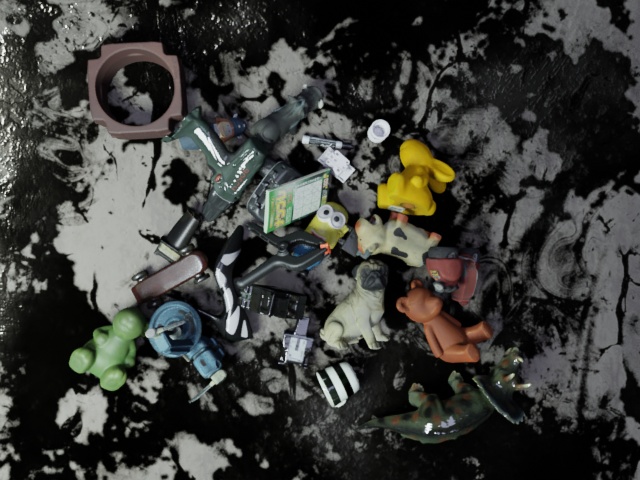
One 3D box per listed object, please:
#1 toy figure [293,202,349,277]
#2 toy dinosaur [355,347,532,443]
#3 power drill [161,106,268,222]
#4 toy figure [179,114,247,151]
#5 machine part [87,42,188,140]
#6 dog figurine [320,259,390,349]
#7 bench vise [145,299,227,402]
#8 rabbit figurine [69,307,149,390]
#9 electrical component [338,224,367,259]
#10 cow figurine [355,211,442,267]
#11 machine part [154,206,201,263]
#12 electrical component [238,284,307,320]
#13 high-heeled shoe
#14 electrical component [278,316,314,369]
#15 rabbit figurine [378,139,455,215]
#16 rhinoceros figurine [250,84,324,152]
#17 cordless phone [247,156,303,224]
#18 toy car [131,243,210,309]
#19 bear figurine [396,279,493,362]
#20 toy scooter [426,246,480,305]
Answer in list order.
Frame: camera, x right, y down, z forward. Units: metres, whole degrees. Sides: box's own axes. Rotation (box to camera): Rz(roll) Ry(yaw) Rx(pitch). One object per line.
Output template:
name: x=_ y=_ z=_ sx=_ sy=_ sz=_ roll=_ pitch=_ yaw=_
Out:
toy figure: x=-0.006 y=-0.006 z=1.226 sx=0.082 sy=0.089 sz=0.180 roll=30 pitch=97 yaw=-19
toy dinosaur: x=0.282 y=0.381 z=1.184 sx=0.405 sy=0.192 sz=0.131 roll=-25 pitch=89 yaw=-5
power drill: x=-0.243 y=-0.169 z=1.169 sx=0.232 sy=0.086 sz=0.207 roll=-38 pitch=100 yaw=24
toy figure: x=-0.243 y=-0.244 z=1.226 sx=0.154 sy=0.058 sz=0.064 roll=-15 pitch=131 yaw=-5
machine part: x=-0.403 y=-0.330 z=1.201 sx=0.201 sy=0.087 sz=0.201 roll=-5 pitch=88 yaw=-4
dog figurine: x=0.074 y=0.139 z=1.205 sx=0.172 sy=0.121 sz=0.190 roll=-5 pitch=92 yaw=11
bench vise: x=-0.293 y=0.219 z=1.137 sx=0.129 sy=0.240 sz=0.223 roll=-29 pitch=76 yaw=2
rabbit figurine: x=-0.424 y=0.213 z=1.162 sx=0.121 sy=0.159 sz=0.170 roll=38 pitch=106 yaw=-4
electrical component: x=0.081 y=0.003 z=1.259 sx=0.094 sy=0.021 sz=0.063 roll=33 pitch=87 yaw=-2
cow figurine: x=0.166 y=0.002 z=1.222 sx=0.195 sy=0.085 sz=0.127 roll=26 pitch=87 yaw=-17
machine part: x=-0.317 y=-0.008 z=1.224 sx=0.084 sy=0.039 sz=0.138 roll=33 pitch=100 yaw=6
electrical component: x=-0.097 y=0.136 z=1.191 sx=0.134 sy=0.115 sz=0.058 roll=13 pitch=90 yaw=-46
high-heeled shoe: x=-0.179 y=0.102 z=1.220 sx=0.145 sy=0.086 sz=0.248 roll=24 pitch=86 yaw=-14
electrical component: x=-0.052 y=0.231 z=1.236 sx=0.075 sy=0.048 sz=0.119 roll=9 pitch=89 yaw=-4
rabbit figurine: x=0.222 y=-0.150 z=1.226 sx=0.162 sy=0.122 sz=0.173 roll=9 pitch=70 yaw=-2
rhinoceros figurine: x=-0.073 y=-0.280 z=1.205 sx=0.190 sy=0.112 sz=0.073 roll=-40 pitch=87 yaw=-21
cordless phone: x=-0.134 y=-0.129 z=1.229 sx=0.184 sy=0.088 sz=0.146 roll=36 pitch=90 yaw=9
toy car: x=-0.335 y=0.083 z=1.206 sx=0.202 sy=0.053 sz=0.089 roll=-29 pitch=95 yaw=18
bear figurine: x=0.278 y=0.178 z=1.221 sx=0.120 sy=0.132 sz=0.195 roll=-38 pitch=98 yaw=-41
toy scooter: x=0.305 y=0.082 z=1.216 sx=0.184 sy=0.075 sz=0.135 roll=4 pitch=89 yaw=-43
